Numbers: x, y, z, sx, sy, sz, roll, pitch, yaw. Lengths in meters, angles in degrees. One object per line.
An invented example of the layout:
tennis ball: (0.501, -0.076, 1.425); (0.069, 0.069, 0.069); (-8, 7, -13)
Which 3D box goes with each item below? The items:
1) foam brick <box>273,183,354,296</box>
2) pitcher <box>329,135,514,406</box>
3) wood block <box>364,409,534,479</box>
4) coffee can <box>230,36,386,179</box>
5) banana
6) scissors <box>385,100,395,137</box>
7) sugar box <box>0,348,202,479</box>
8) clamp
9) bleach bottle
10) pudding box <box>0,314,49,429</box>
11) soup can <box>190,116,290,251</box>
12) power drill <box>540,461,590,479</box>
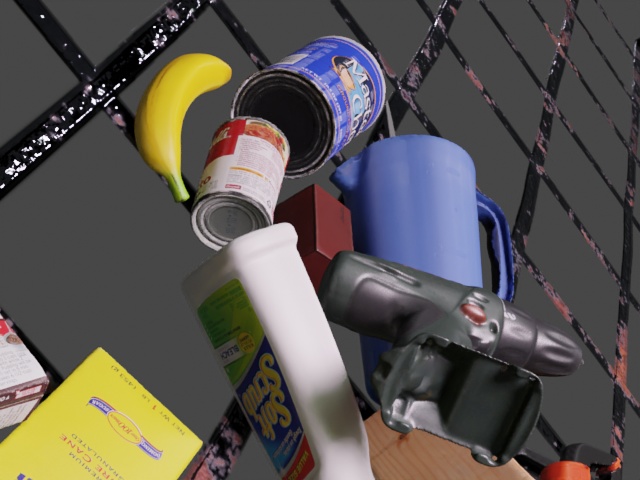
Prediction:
foam brick: (-0.006, 0.001, 0.943); (0.053, 0.051, 0.078); (36, 37, -37)
pitcher: (0.100, 0.034, 0.993); (0.145, 0.149, 0.243); (56, 26, -52)
wood block: (0.106, 0.195, 0.792); (0.090, 0.091, 0.206); (56, -5, -23)
coffee can: (-0.008, -0.127, 0.999); (0.103, 0.103, 0.140); (56, 30, -7)
banana: (-0.117, -0.112, 0.894); (0.197, 0.037, 0.069); (-77, 147, -48)
scissors: (0.076, -0.081, 1.173); (0.096, 0.016, 0.202); (16, 51, -51)
sugar box: (-0.144, 0.143, 0.602); (0.093, 0.048, 0.176); (43, 29, -3)
clamp: (0.273, 0.265, 1.147); (0.209, 0.036, 0.164); (-25, 86, -56)
bleach bottle: (-0.011, 0.120, 0.778); (0.067, 0.103, 0.251); (-19, 79, -42)
pudding box: (-0.212, 0.055, 0.567); (0.113, 0.039, 0.089); (45, 26, 19)
soup can: (-0.065, -0.045, 0.878); (0.068, 0.069, 0.102); (43, 35, -27)
power drill: (0.176, 0.207, 1.012); (0.187, 0.057, 0.184); (35, 43, -20)
